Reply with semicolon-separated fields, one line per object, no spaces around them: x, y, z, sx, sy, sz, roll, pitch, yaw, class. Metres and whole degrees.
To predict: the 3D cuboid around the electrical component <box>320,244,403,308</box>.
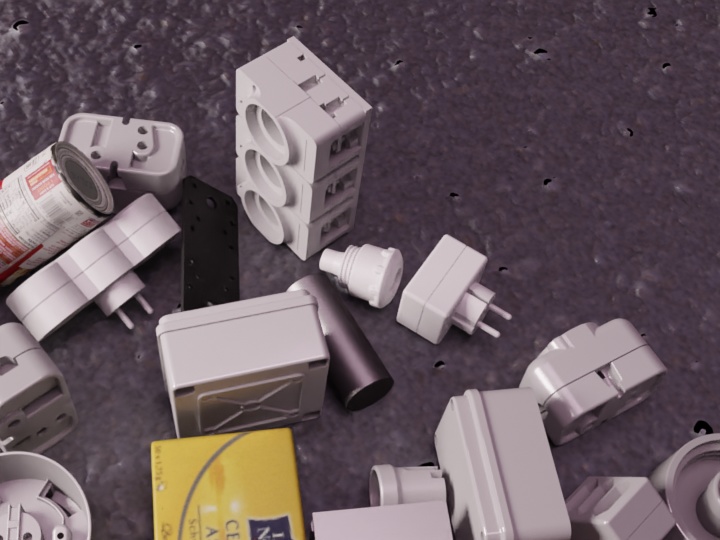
0.000;0.000;0.839;0.062;0.048;0.048;17;57;14;electrical component

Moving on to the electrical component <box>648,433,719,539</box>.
0.255;0.165;0.746;0.108;0.060;0.108;3;57;-4;electrical component

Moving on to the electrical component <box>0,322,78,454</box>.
-0.235;0.082;0.732;0.054;0.095;0.059;-34;66;-23;electrical component

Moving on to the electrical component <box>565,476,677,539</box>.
0.181;0.184;0.729;0.047;0.066;0.076;-38;97;-25;electrical component

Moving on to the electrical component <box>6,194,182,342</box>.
-0.188;0.010;0.810;0.138;0.052;0.073;-41;95;-27;electrical component

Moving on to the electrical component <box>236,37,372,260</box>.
-0.050;-0.087;0.825;0.062;0.150;0.089;-35;67;-25;electrical component

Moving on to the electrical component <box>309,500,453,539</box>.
0.020;0.231;0.680;0.089;0.061;0.150;-4;58;-8;electrical component

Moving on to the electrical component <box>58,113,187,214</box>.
-0.189;-0.083;0.864;0.095;0.059;0.053;6;57;-1;electrical component

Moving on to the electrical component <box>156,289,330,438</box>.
-0.081;0.070;0.747;0.109;0.108;0.056;-11;62;-12;electrical component

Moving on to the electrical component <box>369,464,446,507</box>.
0.033;0.154;0.745;0.046;0.040;0.040;-1;57;-12;electrical component

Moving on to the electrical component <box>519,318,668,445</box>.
0.169;0.079;0.797;0.095;0.053;0.059;-24;63;-19;electrical component

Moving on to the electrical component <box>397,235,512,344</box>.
0.079;0.024;0.828;0.077;0.047;0.065;31;60;12;electrical component

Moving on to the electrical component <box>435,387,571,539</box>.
0.094;0.144;0.734;0.057;0.078;0.113;-4;58;-11;electrical component

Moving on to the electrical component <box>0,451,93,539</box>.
-0.221;0.175;0.692;0.099;0.064;0.099;2;57;-4;electrical component
